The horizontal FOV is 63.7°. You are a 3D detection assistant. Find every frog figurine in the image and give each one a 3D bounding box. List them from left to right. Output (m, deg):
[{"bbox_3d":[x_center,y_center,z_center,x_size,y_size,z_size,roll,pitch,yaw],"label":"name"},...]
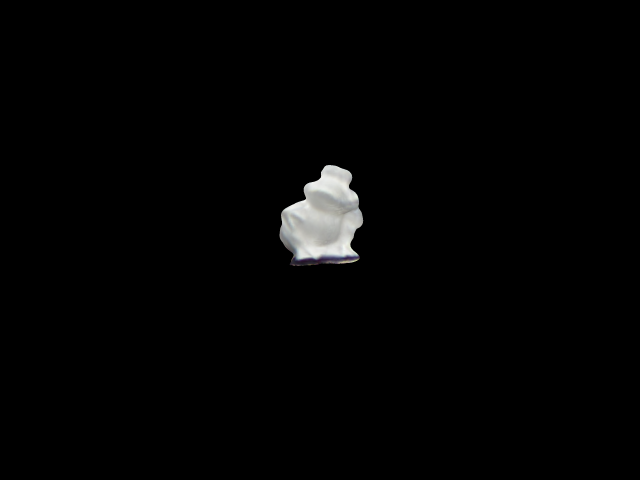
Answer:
[{"bbox_3d":[0.003,-0.043,0.850,0.137,0.159,0.123,0,3,4],"label":"frog figurine"}]
